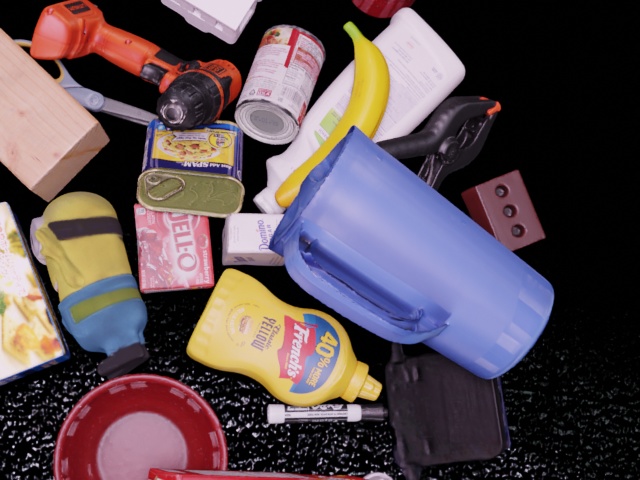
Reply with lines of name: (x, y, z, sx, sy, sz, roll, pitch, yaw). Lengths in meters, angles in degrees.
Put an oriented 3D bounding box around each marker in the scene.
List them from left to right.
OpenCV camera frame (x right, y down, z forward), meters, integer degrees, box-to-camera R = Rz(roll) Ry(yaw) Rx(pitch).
marker: (0.008, 0.173, 1.067, 0.121, 0.020, 0.020, 0, 82, -8)

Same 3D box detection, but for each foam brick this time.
foam brick: (0.189, -0.026, 1.105, 0.053, 0.051, 0.078, -21, 85, -11)

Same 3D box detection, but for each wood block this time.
wood block: (-0.310, -0.143, 1.018, 0.206, 0.091, 0.090, 43, 83, 1)

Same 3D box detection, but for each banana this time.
banana: (0.023, -0.113, 1.044, 0.070, 0.037, 0.198, 20, 81, 18)

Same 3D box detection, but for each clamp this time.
clamp: (0.116, -0.097, 1.086, 0.039, 0.120, 0.171, 28, 71, 36)

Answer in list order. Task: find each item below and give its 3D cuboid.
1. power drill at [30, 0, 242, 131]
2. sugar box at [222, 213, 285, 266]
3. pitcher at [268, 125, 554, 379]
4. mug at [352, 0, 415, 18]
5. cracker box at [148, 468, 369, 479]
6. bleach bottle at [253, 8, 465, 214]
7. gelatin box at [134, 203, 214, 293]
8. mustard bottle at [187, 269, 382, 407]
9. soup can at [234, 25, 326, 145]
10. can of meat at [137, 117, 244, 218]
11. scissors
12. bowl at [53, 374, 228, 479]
power drill: (-0.176, -0.165, 1.022, 0.187, 0.184, 0.057, 26, 108, 2)
sugar box: (-0.007, 0.001, 1.053, 0.176, 0.093, 0.048, 4, 81, -8)
pitcher: (0.081, 0.024, 0.947, 0.242, 0.145, 0.149, 35, 84, -7)
mug: (0.066, -0.292, 1.111, 0.093, 0.081, 0.117, -29, 87, -11)
cracker box: (-0.060, 0.295, 0.974, 0.213, 0.072, 0.164, 10, 81, -33)
bleach bottle: (0.028, -0.119, 1.092, 0.250, 0.068, 0.102, -42, 87, -9)
gelatin box: (-0.146, 0.006, 1.065, 0.073, 0.030, 0.089, -4, 83, -9)
mustard bottle: (-0.028, 0.110, 1.052, 0.191, 0.058, 0.096, 26, 74, -4)
soup can: (-0.040, -0.155, 1.069, 0.068, 0.069, 0.102, 20, 60, -5)
can of meat: (-0.125, -0.074, 1.050, 0.102, 0.057, 0.084, 5, 49, -8)
scissors: (-0.245, -0.128, 1.078, 0.201, 0.016, 0.096, 33, 81, -1)
bowl: (-0.170, 0.209, 1.018, 0.162, 0.055, 0.162, 1, 82, -8)
